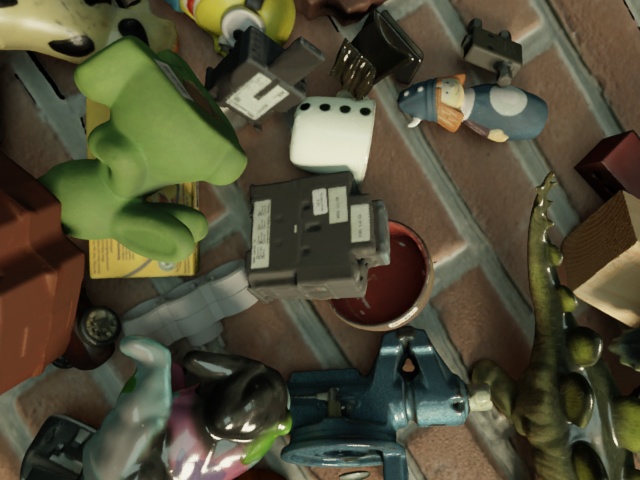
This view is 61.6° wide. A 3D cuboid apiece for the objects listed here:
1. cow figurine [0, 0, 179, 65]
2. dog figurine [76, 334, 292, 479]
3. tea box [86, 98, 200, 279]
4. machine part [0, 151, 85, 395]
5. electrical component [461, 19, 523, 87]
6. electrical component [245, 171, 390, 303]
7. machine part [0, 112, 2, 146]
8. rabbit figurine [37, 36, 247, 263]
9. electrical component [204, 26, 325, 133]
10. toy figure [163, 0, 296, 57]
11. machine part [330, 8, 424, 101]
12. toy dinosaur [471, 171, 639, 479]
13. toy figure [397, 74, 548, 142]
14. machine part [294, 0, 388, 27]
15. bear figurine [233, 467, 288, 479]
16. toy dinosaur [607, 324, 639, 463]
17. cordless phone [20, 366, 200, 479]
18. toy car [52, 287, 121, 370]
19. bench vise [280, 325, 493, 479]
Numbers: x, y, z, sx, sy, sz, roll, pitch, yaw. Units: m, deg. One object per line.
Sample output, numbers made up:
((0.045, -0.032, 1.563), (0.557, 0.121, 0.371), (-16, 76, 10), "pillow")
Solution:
((-0.226, -0.198, 0.492), (0.195, 0.086, 0.127), (-1, 89, -33), "cow figurine")
((-0.132, 0.203, 0.443), (0.192, 0.108, 0.219), (12, 64, -1), "dog figurine")
((-0.170, -0.048, 0.526), (0.098, 0.068, 0.169), (0, 91, -7), "tea box")
((-0.302, 0.018, 0.441), (0.201, 0.087, 0.201), (37, 126, 11), "machine part")
((0.180, -0.198, 0.567), (0.063, 0.021, 0.094), (19, 52, -6), "electrical component")
((-0.001, -0.002, 0.518), (0.134, 0.058, 0.115), (-5, 69, 14), "electrical component")
((-0.346, -0.171, 0.500), (0.079, 0.079, 0.243), (-3, 90, -7), "machine part")
((-0.154, -0.057, 0.454), (0.170, 0.121, 0.159), (-37, 102, 12), "rabbit figurine")
((-0.049, -0.159, 0.506), (0.074, 0.119, 0.048), (23, 52, -35), "electrical component")
((-0.106, -0.253, 0.528), (0.180, 0.082, 0.089), (40, 87, -2), "toy figure")
((0.060, -0.186, 0.537), (0.084, 0.039, 0.139), (54, 44, -9), "machine part")
((0.239, 0.169, 0.510), (0.105, 0.198, 0.471), (-18, 94, -9), "toy dinosaur")
((0.161, -0.143, 0.572), (0.154, 0.064, 0.057), (9, 132, -7), "toy figure")
((0.022, -0.314, 0.554), (0.179, 0.056, 0.179), (0, 90, -5), "machine part")
((-0.061, 0.291, 0.477), (0.132, 0.196, 0.120), (-26, 96, -5), "bear figurine")
((0.373, 0.180, 0.529), (0.192, 0.404, 0.131), (21, 49, 30), "toy dinosaur")
((-0.190, 0.188, 0.530), (0.146, 0.089, 0.184), (31, 76, -6), "cordless phone")
((-0.264, 0.035, 0.512), (0.202, 0.089, 0.053), (56, 40, -2), "toy car")
((0.059, 0.210, 0.508), (0.224, 0.128, 0.241), (0, 59, 1), "bench vise")
